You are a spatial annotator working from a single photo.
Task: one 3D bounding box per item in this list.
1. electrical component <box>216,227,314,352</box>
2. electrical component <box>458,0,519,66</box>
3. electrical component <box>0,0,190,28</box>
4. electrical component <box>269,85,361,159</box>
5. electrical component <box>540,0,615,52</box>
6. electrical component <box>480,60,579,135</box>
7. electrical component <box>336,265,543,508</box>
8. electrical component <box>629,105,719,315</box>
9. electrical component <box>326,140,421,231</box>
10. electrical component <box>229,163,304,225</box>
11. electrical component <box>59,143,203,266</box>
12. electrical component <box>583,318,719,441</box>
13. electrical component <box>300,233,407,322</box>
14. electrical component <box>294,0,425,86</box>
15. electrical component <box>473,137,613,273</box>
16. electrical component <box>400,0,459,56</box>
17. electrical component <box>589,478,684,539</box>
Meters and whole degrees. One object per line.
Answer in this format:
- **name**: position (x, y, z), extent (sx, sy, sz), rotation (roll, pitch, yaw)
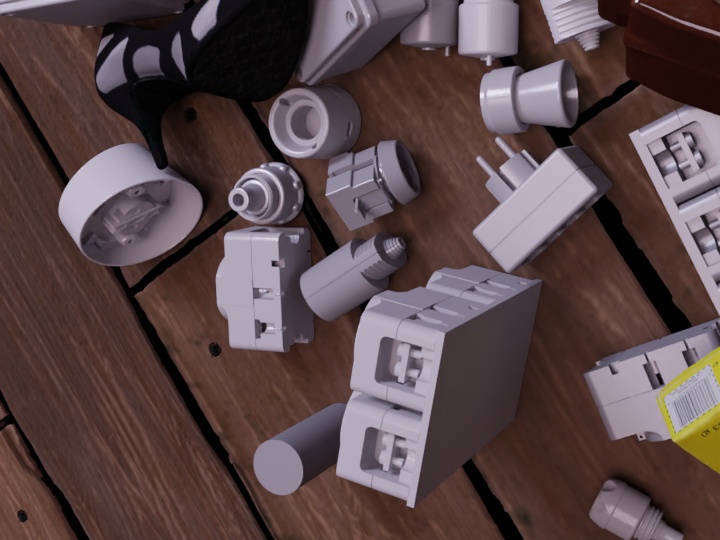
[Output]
- **electrical component**: position (-0.073, 0.014, 0.824), extent (0.056, 0.050, 0.089), rotation (2, 99, 26)
- **electrical component**: position (0.086, -0.176, 0.720), extent (0.040, 0.040, 0.078), rotation (4, 100, 26)
- **electrical component**: position (-0.205, -0.223, 0.818), extent (0.109, 0.109, 0.056), rotation (-2, 95, 26)
- **electrical component**: position (-0.034, -0.108, 0.787), extent (0.055, 0.047, 0.055), rotation (5, 100, 26)
- **electrical component**: position (0.137, -0.181, 0.693), extent (0.043, 0.043, 0.081), rotation (-18, 90, 27)
- **electrical component**: position (0.113, -0.114, 0.715), extent (0.055, 0.045, 0.045), rotation (-3, 97, 27)
- **electrical component**: position (0.053, 0.064, 0.694), extent (0.060, 0.186, 0.105), rotation (15, 105, 23)
- **electrical component**: position (0.232, -0.031, 0.645), extent (0.062, 0.089, 0.150), rotation (-27, 86, 27)
- **electrical component**: position (0.010, -0.063, 0.769), extent (0.055, 0.066, 0.048), rotation (-21, 127, 20)
- **electrical component**: position (-0.075, -0.055, 0.807), extent (0.048, 0.062, 0.048), rotation (5, 101, 26)
- **electrical component**: position (-0.182, -0.049, 0.844), extent (0.064, 0.099, 0.099), rotation (45, 115, 20)
- **electrical component**: position (0.201, 0.075, 0.699), extent (0.089, 0.050, 0.055), rotation (-23, 87, 28)
- **electrical component**: position (0.000, 0.000, 0.790), extent (0.081, 0.043, 0.043), rotation (-33, 83, 27)
- **electrical component**: position (-0.020, -0.198, 0.734), extent (0.109, 0.056, 0.108), rotation (-29, 84, 62)
- **electrical component**: position (0.110, -0.055, 0.724), extent (0.075, 0.047, 0.083), rotation (49, 115, 11)
- **electrical component**: position (0.048, -0.187, 0.737), extent (0.040, 0.040, 0.078), rotation (6, 101, 25)
- **electrical component**: position (0.189, 0.169, 0.730), extent (0.061, 0.035, 0.035), rotation (28, 110, 17)
